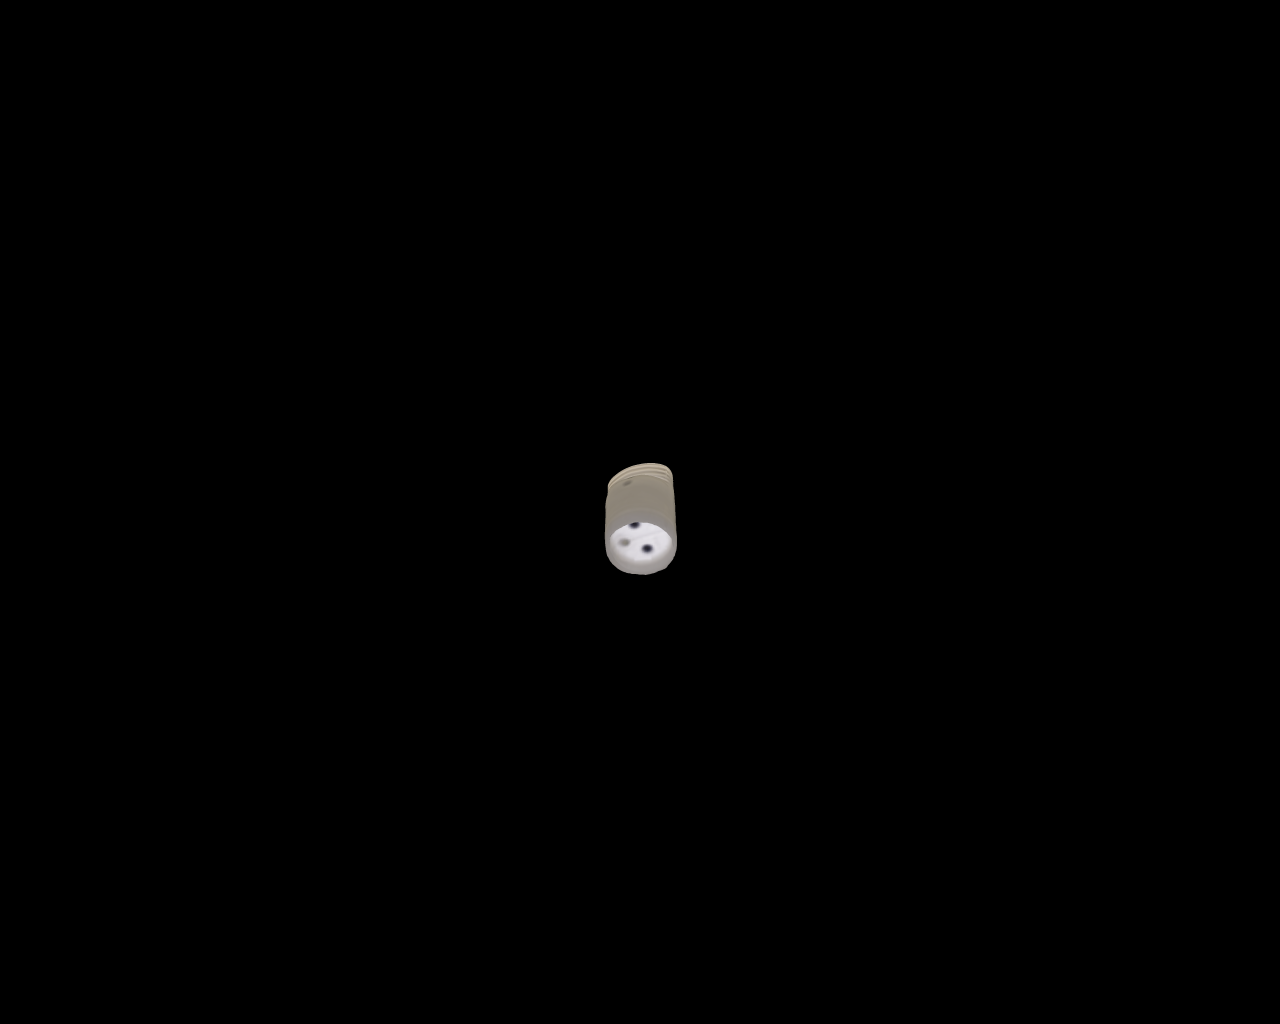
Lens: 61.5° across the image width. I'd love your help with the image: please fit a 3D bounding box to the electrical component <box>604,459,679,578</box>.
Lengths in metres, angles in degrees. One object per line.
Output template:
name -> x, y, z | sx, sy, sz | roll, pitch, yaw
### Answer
electrical component -> 0.001, -0.003, 0.650 | 0.043, 0.043, 0.081 | 0, 37, 0
